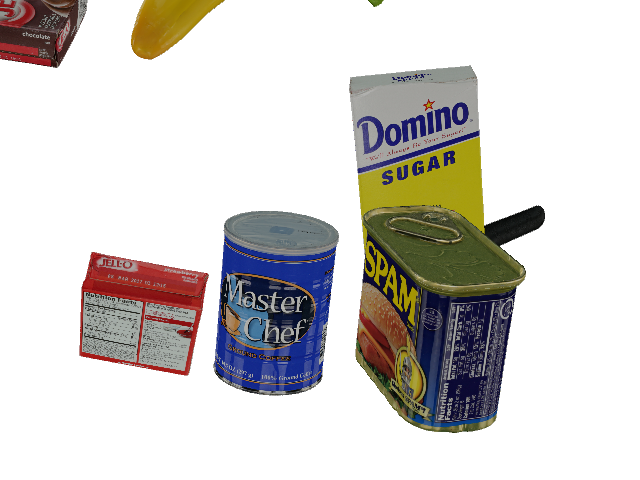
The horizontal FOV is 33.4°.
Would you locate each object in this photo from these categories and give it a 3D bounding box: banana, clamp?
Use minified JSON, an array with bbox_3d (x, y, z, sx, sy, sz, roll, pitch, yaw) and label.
[{"bbox_3d":[-0.042,-0.169,0.682,0.197,0.069,0.037,-21,-10,-31],"label":"banana"},{"bbox_3d":[0.134,-0.005,1.079,0.120,0.039,0.171,28,52,32],"label":"clamp"}]

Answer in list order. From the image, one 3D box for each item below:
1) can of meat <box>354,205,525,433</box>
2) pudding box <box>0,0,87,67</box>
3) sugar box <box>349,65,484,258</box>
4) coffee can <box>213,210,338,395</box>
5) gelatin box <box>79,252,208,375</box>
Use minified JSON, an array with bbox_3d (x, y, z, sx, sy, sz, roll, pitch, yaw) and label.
[{"bbox_3d":[0.057,0.039,0.551,0.057,0.084,0.102,-4,24,-19],"label":"can of meat"},{"bbox_3d":[-0.246,-0.188,0.877,0.090,0.039,0.113,9,35,-3],"label":"pudding box"},{"bbox_3d":[0.074,-0.037,0.798,0.093,0.176,0.048,-6,23,4],"label":"sugar box"},{"bbox_3d":[-0.041,0.055,0.969,0.103,0.140,0.103,5,19,-2],"label":"coffee can"},{"bbox_3d":[-0.113,0.047,0.673,0.073,0.030,0.089,11,-37,-6],"label":"gelatin box"}]
